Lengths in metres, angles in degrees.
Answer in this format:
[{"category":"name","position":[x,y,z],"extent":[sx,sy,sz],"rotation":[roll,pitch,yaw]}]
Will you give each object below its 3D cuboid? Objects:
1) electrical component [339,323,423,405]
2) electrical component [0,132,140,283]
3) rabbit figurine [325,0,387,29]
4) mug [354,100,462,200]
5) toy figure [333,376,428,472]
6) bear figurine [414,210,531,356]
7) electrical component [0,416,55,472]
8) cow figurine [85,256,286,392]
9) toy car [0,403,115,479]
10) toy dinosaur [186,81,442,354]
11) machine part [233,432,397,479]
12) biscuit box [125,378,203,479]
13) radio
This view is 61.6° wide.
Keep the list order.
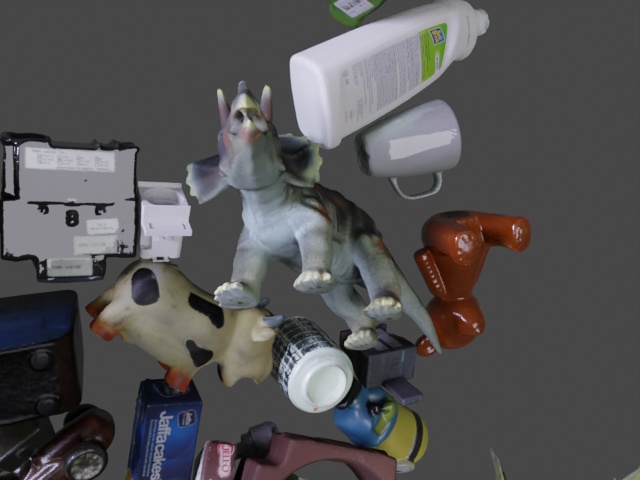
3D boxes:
[{"category":"electrical component","position":[0.080,0.151,0.662],"extent":[0.075,0.119,0.047],"rotation":[-5,108,-23]},{"category":"electrical component","position":[-0.228,-0.027,0.490],"extent":[0.115,0.058,0.134],"rotation":[2,104,-25]},{"category":"rabbit figurine","position":[0.041,-0.319,0.500],"extent":[0.121,0.159,0.170],"rotation":[21,79,-21]},{"category":"mug","position":[0.098,-0.100,0.625],"extent":[0.107,0.081,0.109],"rotation":[-13,115,-11]},{"category":"toy figure","position":[0.079,0.240,0.711],"extent":[0.089,0.082,0.180],"rotation":[-43,117,-7]},{"category":"bear figurine","position":[0.183,0.064,0.686],"extent":[0.120,0.132,0.195],"rotation":[-8,103,-22]},{"category":"electrical component","position":[-0.299,0.172,0.510],"extent":[0.102,0.078,0.045],"rotation":[-35,141,-8]},{"category":"cow figurine","position":[-0.125,0.088,0.564],"extent":[0.194,0.086,0.127],"rotation":[43,85,-25]},{"category":"toy car","position":[-0.289,0.240,0.521],"extent":[0.202,0.089,0.053],"rotation":[-39,119,-10]},{"category":"toy dinosaur","position":[0.006,-0.001,0.576],"extent":[0.404,0.131,0.192],"rotation":[34,44,-46]},{"category":"machine part","position":[-0.004,0.326,0.597],"extent":[0.201,0.087,0.201],"rotation":[17,71,-17]},{"category":"biscuit box","position":[-0.179,0.254,0.596],"extent":[0.063,0.059,0.202],"rotation":[5,102,-28]},{"category":"radio","position":[-0.318,0.105,0.441],"extent":[0.229,0.131,0.073],"rotation":[-8,106,-25]}]
